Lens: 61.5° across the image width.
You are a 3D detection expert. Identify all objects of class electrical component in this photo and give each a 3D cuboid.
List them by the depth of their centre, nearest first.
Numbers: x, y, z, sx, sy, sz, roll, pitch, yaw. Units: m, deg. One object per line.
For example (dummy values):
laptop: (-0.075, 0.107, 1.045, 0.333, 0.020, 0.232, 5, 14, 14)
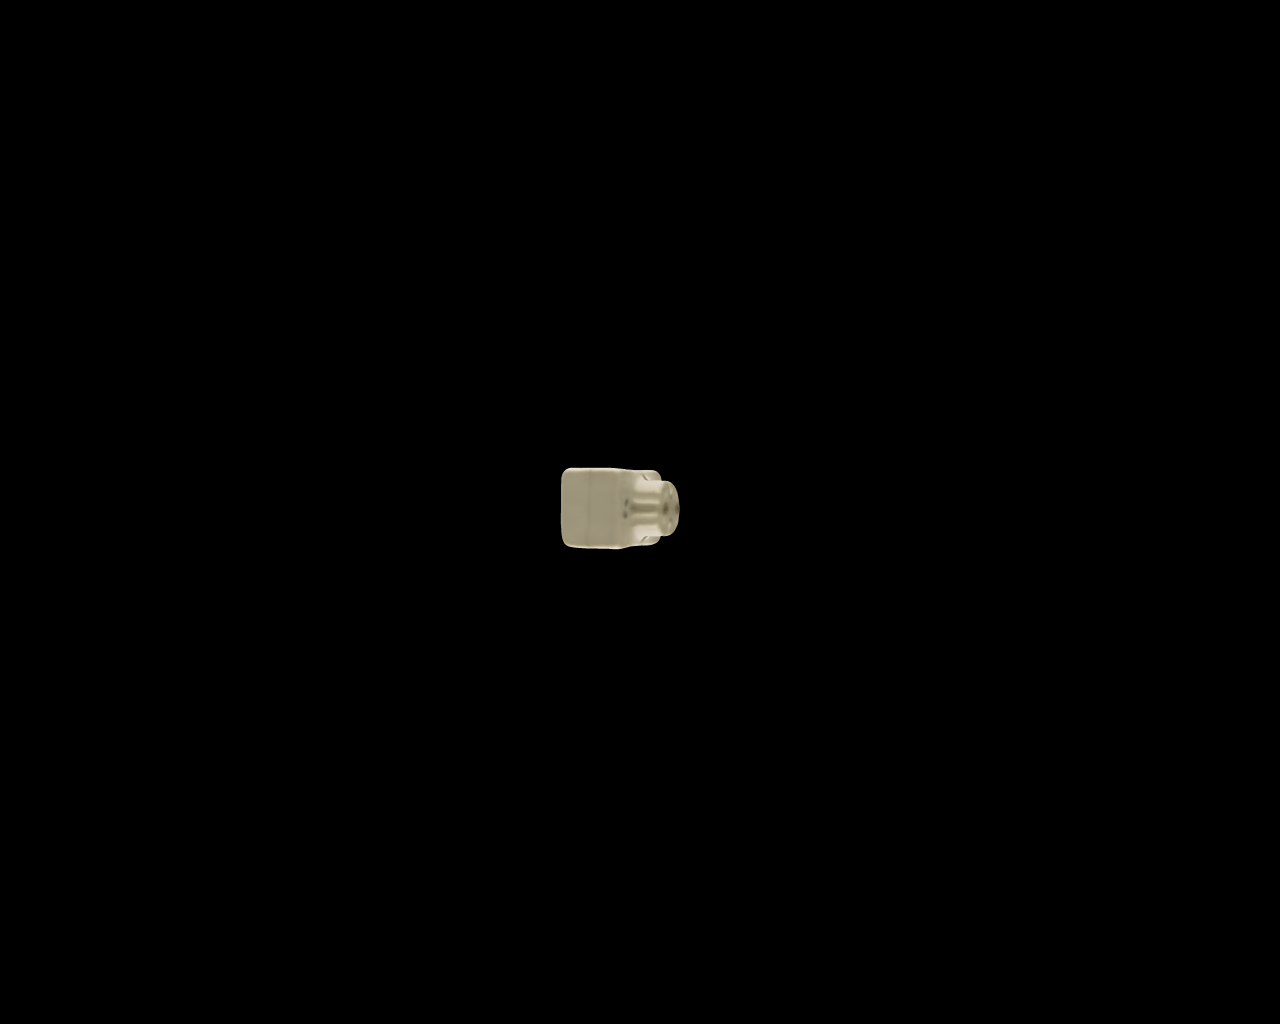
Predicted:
electrical component: (0.001, -0.003, 0.650, 0.077, 0.047, 0.066, 0, 0, 24)
